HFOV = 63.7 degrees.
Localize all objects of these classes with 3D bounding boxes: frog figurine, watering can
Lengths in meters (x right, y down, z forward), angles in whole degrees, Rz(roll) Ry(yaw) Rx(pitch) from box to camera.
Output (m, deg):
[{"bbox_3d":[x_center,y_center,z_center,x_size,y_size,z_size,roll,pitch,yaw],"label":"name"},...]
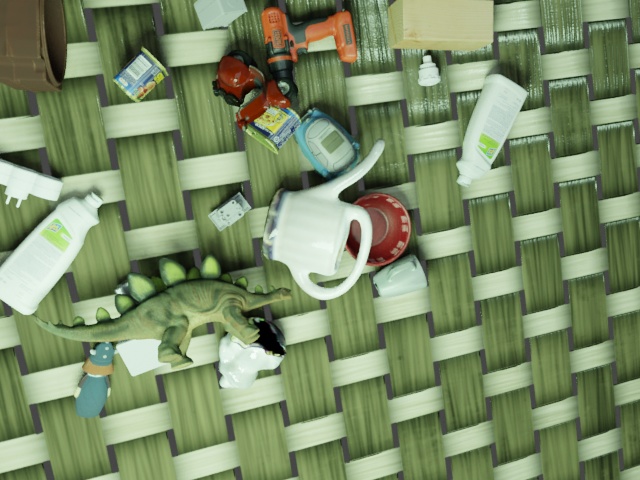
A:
[{"bbox_3d":[-0.149,0.245,1.095,0.137,0.156,0.125,9,41,-23],"label":"frog figurine"},{"bbox_3d":[0.003,-0.053,1.048,0.225,0.345,0.105,14,9,9],"label":"watering can"}]
